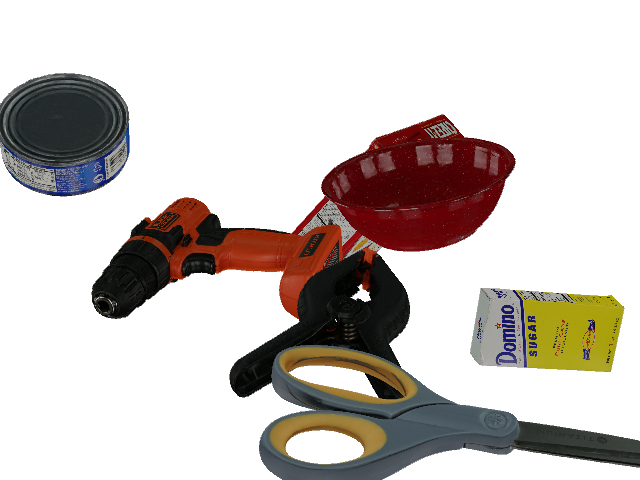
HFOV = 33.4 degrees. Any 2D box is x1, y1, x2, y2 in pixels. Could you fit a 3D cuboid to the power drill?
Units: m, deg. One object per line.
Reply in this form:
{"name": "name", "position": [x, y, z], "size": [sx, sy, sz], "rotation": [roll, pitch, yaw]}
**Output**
{"name": "power drill", "position": [-0.085, 0.022, 0.930], "size": [0.188, 0.057, 0.184], "rotation": [9, 30, 16]}

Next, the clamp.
{"name": "clamp", "position": [0.026, 0.064, 0.726], "size": [0.120, 0.039, 0.171], "rotation": [19, 38, 14]}

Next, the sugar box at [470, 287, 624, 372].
{"name": "sugar box", "position": [0.282, 0.113, 1.335], "size": [0.176, 0.093, 0.048], "rotation": [2, 18, -11]}

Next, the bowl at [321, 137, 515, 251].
{"name": "bowl", "position": [0.085, -0.034, 0.894], "size": [0.162, 0.055, 0.162], "rotation": [-10, 23, 4]}

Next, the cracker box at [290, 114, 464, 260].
{"name": "cracker box", "position": [0.061, -0.045, 1.251], "size": [0.163, 0.072, 0.214], "rotation": [-26, -17, -52]}

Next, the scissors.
{"name": "scissors", "position": [0.061, 0.091, 0.459], "size": [0.202, 0.016, 0.096], "rotation": [16, 34, 23]}

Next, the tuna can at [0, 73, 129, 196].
{"name": "tuna can", "position": [-0.170, -0.070, 0.709], "size": [0.086, 0.086, 0.034], "rotation": [0, -40, -7]}
